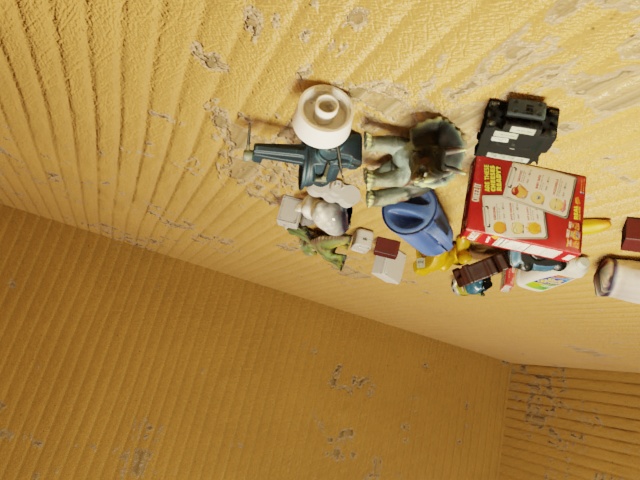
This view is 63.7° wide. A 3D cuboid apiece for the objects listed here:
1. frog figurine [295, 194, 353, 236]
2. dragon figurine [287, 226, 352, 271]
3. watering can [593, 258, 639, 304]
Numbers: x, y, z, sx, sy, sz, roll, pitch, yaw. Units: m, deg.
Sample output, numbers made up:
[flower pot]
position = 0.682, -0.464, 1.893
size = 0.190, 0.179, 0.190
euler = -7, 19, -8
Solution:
[frog figurine]
position = 0.004, -0.071, 1.414
size = 0.159, 0.123, 0.137
euler = -2, 179, 14
[dragon figurine]
position = -0.014, -0.002, 1.717
size = 0.243, 0.124, 0.404
euler = 21, 164, 6
[watering can]
position = 0.819, 0.098, 1.286
size = 0.225, 0.105, 0.343
euler = 10, 165, 18
